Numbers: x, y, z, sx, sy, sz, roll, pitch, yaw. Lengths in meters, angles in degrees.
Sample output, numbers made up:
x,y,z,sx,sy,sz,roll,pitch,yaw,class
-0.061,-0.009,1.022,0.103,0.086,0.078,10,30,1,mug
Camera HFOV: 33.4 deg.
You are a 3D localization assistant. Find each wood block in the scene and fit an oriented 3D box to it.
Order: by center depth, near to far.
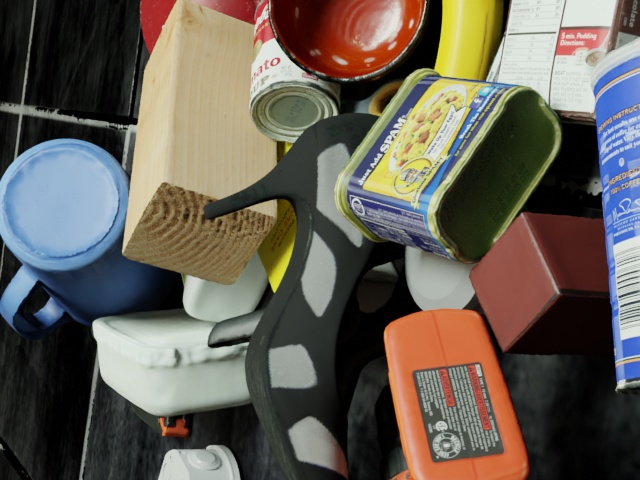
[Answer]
x,y,z,sx,sy,sz,roll,pitch,yaw,class
-0.091,-0.079,0.833,0.090,0.090,0.206,-54,29,42,wood block

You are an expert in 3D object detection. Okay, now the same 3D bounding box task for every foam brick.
x,y,z,sx,sy,sz,roll,pitch,yaw,class
0.126,0.024,0.543,0.053,0.078,0.051,-55,43,40,foam brick

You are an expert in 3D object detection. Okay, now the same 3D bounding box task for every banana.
x,y,z,sx,sy,sz,roll,pitch,yaw,class
0.083,-0.117,0.678,0.070,0.037,0.198,11,98,56,banana

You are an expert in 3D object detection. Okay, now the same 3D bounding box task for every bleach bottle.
x,y,z,sx,sy,sz,roll,pitch,yaw,class
-0.107,-0.047,0.970,0.103,0.068,0.251,-64,33,33,bleach bottle

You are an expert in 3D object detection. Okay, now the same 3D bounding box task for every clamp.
x,y,z,sx,sy,sz,roll,pitch,yaw,class
0.005,0.050,0.701,0.120,0.039,0.171,39,95,16,clamp
-0.166,0.102,1.066,0.165,0.036,0.210,-59,41,26,clamp

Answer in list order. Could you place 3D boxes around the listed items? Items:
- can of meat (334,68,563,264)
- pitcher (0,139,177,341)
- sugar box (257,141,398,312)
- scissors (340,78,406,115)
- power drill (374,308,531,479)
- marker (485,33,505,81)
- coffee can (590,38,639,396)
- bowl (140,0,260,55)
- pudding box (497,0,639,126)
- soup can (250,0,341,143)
x,y,z,sx,sy,sz,roll,pitch,yaw,class
0.070,-0.041,0.580,0.102,0.057,0.084,-55,34,-11,can of meat
-0.208,0.005,0.934,0.243,0.145,0.149,95,176,-77,pitcher
-0.005,0.001,0.802,0.093,0.048,0.176,-60,36,34,sugar box
0.021,-0.078,0.796,0.202,0.016,0.096,7,86,59,scissors
0.065,0.121,0.587,0.188,0.057,0.184,85,173,-51,power drill
0.103,-0.079,0.649,0.020,0.020,0.121,44,118,54,marker
0.171,-0.008,0.447,0.103,0.102,0.140,-20,68,57,coffee can
-0.113,-0.190,0.949,0.162,0.055,0.162,34,136,41,bowl
0.142,-0.120,0.580,0.090,0.039,0.113,19,99,60,pudding box
-0.018,-0.131,0.803,0.069,0.068,0.102,-47,34,46,soup can
